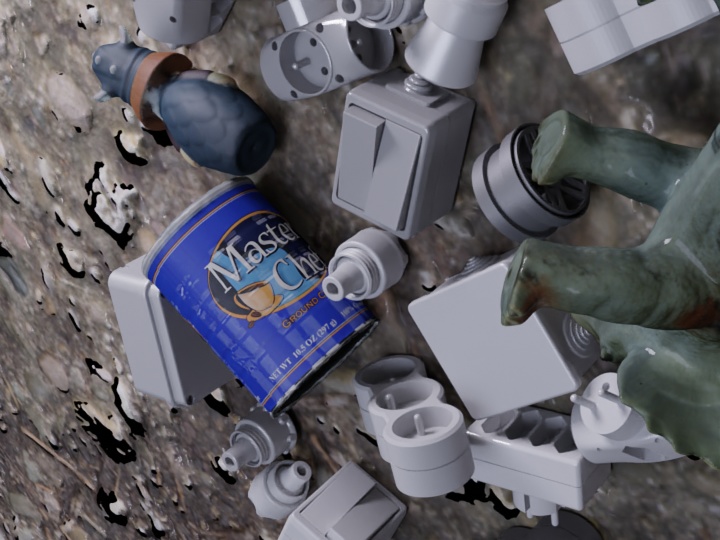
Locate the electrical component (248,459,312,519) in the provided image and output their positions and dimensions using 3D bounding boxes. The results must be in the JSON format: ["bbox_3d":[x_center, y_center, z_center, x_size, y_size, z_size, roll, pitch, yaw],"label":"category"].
[{"bbox_3d":[-0.062,0.178,0.889,0.043,0.043,0.062,49,134,5],"label":"electrical component"}]

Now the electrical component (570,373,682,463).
[{"bbox_3d":[0.157,0.084,0.635,0.079,0.043,0.077,24,150,-36],"label":"electrical component"}]

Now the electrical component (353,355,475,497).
[{"bbox_3d":[0.038,0.116,0.724,0.138,0.052,0.073,-128,22,-69],"label":"electrical component"}]

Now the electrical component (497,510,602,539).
[{"bbox_3d":[0.104,0.223,0.757,0.052,0.074,0.138,53,135,2],"label":"electrical component"}]

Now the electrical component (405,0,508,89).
[{"bbox_3d":[0.055,-0.137,0.607,0.045,0.045,0.055,38,132,16],"label":"electrical component"}]

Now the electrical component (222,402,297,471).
[{"bbox_3d":[-0.085,0.139,0.872,0.048,0.062,0.048,20,126,30],"label":"electrical component"}]

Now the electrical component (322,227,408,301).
[{"bbox_3d":[0.000,0.000,0.720,0.043,0.062,0.043,20,126,30],"label":"electrical component"}]

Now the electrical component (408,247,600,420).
[{"bbox_3d":[0.093,0.037,0.675,0.100,0.048,0.099,-27,96,45],"label":"electrical component"}]

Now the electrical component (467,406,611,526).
[{"bbox_3d":[0.119,0.136,0.712,0.083,0.047,0.075,10,121,35],"label":"electrical component"}]

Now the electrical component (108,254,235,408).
[{"bbox_3d":[-0.142,0.043,0.851,0.057,0.078,0.113,11,121,38],"label":"electrical component"}]

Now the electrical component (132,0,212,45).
[{"bbox_3d":[-0.124,-0.189,0.655,0.079,0.043,0.077,31,130,22],"label":"electrical component"}]

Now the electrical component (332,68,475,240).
[{"bbox_3d":[0.024,-0.076,0.657,0.062,0.061,0.096,28,130,24],"label":"electrical component"}]

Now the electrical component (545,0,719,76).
[{"bbox_3d":[0.148,-0.153,0.516,0.138,0.052,0.073,-19,101,43],"label":"electrical component"}]

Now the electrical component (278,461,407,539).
[{"bbox_3d":[-0.018,0.201,0.828,0.062,0.096,0.061,38,132,16],"label":"electrical component"}]

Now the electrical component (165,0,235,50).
[{"bbox_3d":[-0.118,-0.204,0.708,0.075,0.047,0.083,47,135,7],"label":"electrical component"}]

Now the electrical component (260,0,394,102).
[{"bbox_3d":[-0.028,-0.151,0.667,0.077,0.044,0.079,-10,107,42],"label":"electrical component"}]

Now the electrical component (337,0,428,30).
[{"bbox_3d":[0.012,-0.159,0.617,0.048,0.062,0.048,20,126,30],"label":"electrical component"}]
